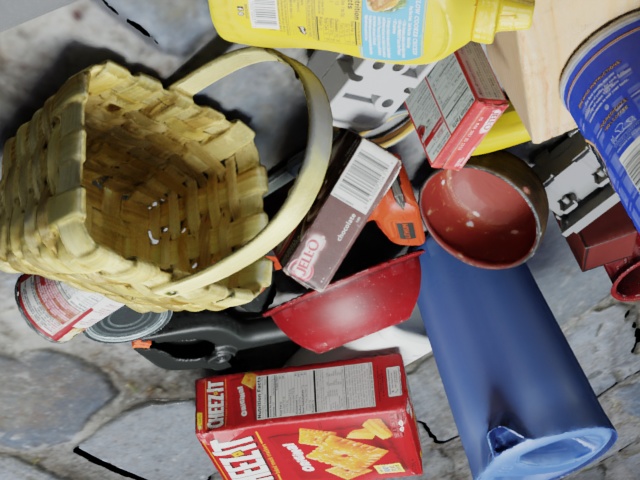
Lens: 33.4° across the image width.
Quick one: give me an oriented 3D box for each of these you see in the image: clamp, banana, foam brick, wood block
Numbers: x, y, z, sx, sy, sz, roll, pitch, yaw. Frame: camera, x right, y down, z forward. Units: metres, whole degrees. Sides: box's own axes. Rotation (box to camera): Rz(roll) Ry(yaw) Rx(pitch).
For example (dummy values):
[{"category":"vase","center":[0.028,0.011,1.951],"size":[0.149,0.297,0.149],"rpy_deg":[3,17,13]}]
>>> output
[{"category":"clamp","center":[-0.102,0.108,1.062],"size":[0.209,0.036,0.165],"rpy_deg":[7,142,-36]},{"category":"banana","center":[0.175,-0.099,0.862],"size":[0.197,0.070,0.037],"rpy_deg":[-18,105,-12]},{"category":"foam brick","center":[0.258,-0.019,1.011],"size":[0.051,0.078,0.053],"rpy_deg":[-20,151,0]},{"category":"wood block","center":[0.159,-0.168,0.714],"size":[0.090,0.091,0.206],"rpy_deg":[-22,148,4]}]

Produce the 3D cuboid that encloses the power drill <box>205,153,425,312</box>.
[{"category":"power drill","center":[-0.006,0.001,0.916],"size":[0.187,0.057,0.184],"rpy_deg":[-20,160,1]}]

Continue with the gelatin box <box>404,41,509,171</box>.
[{"category":"gelatin box","center":[0.095,-0.107,0.777],"size":[0.030,0.089,0.073],"rpy_deg":[-1,144,-27]}]

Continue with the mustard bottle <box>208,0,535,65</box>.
[{"category":"mustard bottle","center":[0.031,-0.147,0.636],"size":[0.192,0.058,0.096],"rpy_deg":[10,149,8]}]

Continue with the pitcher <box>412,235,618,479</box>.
[{"category":"pitcher","center":[0.173,0.106,1.002],"size":[0.145,0.243,0.149],"rpy_deg":[-11,148,-13]}]

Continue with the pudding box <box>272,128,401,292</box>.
[{"category":"pudding box","center":[0.009,-0.025,0.787],"size":[0.039,0.090,0.113],"rpy_deg":[32,95,-14]}]

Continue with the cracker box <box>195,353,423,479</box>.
[{"category":"cracker box","center":[-0.007,0.197,1.109],"size":[0.214,0.072,0.164],"rpy_deg":[-8,144,6]}]

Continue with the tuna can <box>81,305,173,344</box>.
[{"category":"tuna can","center":[-0.174,0.057,0.947],"size":[0.086,0.034,0.086],"rpy_deg":[-13,148,-9]}]

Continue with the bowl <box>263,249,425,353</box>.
[{"category":"bowl","center":[0.031,0.063,0.980],"size":[0.162,0.055,0.162],"rpy_deg":[-21,175,-2]}]

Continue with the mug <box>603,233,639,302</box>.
[{"category":"mug","center":[0.310,0.003,1.067],"size":[0.117,0.081,0.093],"rpy_deg":[1,144,-29]}]

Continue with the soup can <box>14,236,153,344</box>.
[{"category":"soup can","center":[-0.188,0.031,0.867],"size":[0.102,0.068,0.068],"rpy_deg":[-33,146,22]}]

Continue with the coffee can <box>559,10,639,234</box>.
[{"category":"coffee can","center":[0.230,-0.065,0.688],"size":[0.102,0.140,0.103],"rpy_deg":[-14,147,-10]}]

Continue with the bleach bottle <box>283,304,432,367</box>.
[{"category":"bleach bottle","center":[0.009,0.138,1.143],"size":[0.102,0.068,0.251],"rpy_deg":[19,136,-42]}]

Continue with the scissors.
[{"category":"scissors","center":[-0.015,-0.072,0.845],"size":[0.202,0.016,0.096],"rpy_deg":[-23,147,7]}]
